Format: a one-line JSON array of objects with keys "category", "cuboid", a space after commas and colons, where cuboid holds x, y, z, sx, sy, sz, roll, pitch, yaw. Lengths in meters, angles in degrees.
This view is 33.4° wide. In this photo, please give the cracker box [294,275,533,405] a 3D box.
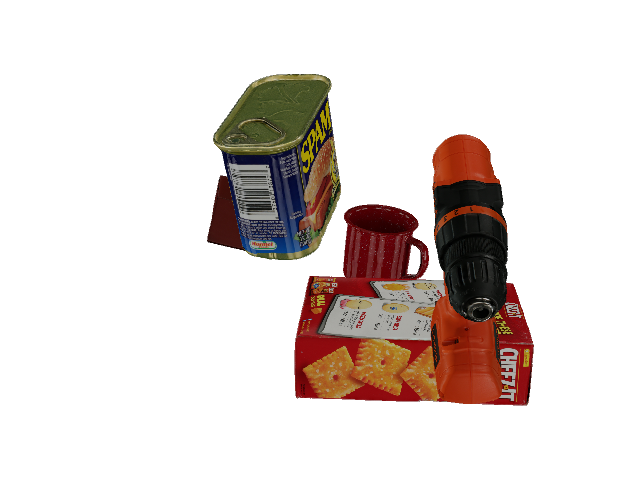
[{"category": "cracker box", "cuboid": [0.087, 0.095, 1.033, 0.213, 0.072, 0.164, 2, 18, 3]}]

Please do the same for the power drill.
[{"category": "power drill", "cuboid": [0.115, 0.039, 0.823, 0.057, 0.188, 0.184, 0, 41, 5]}]

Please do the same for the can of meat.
[{"category": "can of meat", "cuboid": [-0.023, -0.048, 0.688, 0.057, 0.084, 0.102, 1, 33, 16]}]

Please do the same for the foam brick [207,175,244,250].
[{"category": "foam brick", "cuboid": [-0.067, -0.022, 1.038, 0.078, 0.051, 0.053, 14, 26, -7]}]

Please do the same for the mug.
[{"category": "mug", "cuboid": [0.082, 0.013, 1.332, 0.117, 0.081, 0.093, 18, 27, 26]}]
